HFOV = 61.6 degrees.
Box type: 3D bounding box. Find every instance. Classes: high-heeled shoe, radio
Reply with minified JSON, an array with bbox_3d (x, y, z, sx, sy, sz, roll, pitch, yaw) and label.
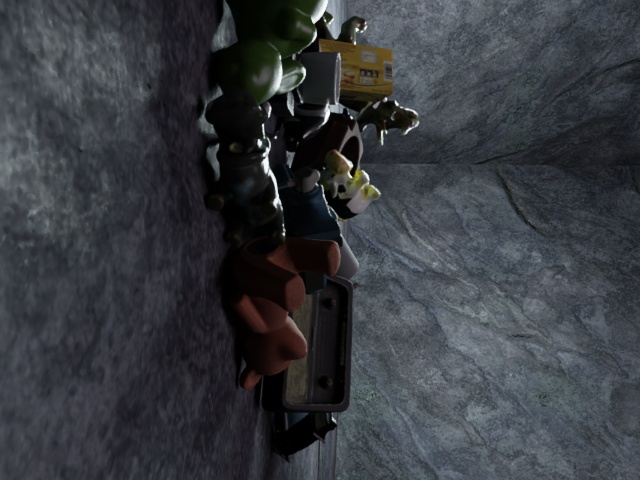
[{"bbox_3d":[-0.029,-0.289,0.948,0.249,0.086,0.145,-91,177,-48],"label":"high-heeled shoe"},{"bbox_3d":[-0.016,0.165,0.877,0.073,0.131,0.229,-25,-126,51],"label":"radio"}]

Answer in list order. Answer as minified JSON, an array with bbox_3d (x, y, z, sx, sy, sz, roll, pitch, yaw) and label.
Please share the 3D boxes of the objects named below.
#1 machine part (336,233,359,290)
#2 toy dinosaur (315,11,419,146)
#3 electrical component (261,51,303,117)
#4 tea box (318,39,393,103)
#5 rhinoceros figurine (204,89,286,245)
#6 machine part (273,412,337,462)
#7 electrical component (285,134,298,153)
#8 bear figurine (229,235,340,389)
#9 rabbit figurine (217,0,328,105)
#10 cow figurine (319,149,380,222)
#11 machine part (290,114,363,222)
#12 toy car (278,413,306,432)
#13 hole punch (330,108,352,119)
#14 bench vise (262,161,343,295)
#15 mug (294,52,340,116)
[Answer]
[{"bbox_3d":[-0.002,-0.003,0.958,0.243,0.079,0.079,60,18,-20],"label":"machine part"},{"bbox_3d":[0.046,-0.374,1.176,0.404,0.131,0.192,40,59,-26],"label":"toy dinosaur"},{"bbox_3d":[-0.058,-0.252,0.786,0.115,0.058,0.134,16,75,-82],"label":"electrical component"},{"bbox_3d":[0.060,-0.339,1.088,0.068,0.169,0.098,177,-86,-67],"label":"tea box"},{"bbox_3d":[-0.075,-0.073,0.581,0.190,0.073,0.112,83,12,-55],"label":"rhinoceros figurine"},{"bbox_3d":[-0.025,0.323,0.925,0.039,0.139,0.084,33,24,-33],"label":"machine part"},{"bbox_3d":[-0.051,-0.199,1.028,0.094,0.021,0.063,-81,171,-55],"label":"electrical component"},{"bbox_3d":[-0.048,0.097,0.663,0.120,0.132,0.195,-35,128,-48],"label":"bear figurine"},{"bbox_3d":[-0.068,-0.222,0.591,0.159,0.121,0.170,97,13,-81],"label":"rabbit figurine"},{"bbox_3d":[0.034,-0.093,0.945,0.068,0.098,0.167,48,7,31],"label":"cow figurine"},{"bbox_3d":[0.010,-0.136,1.081,0.201,0.087,0.201,57,54,-70],"label":"machine part"},{"bbox_3d":[-0.023,0.310,1.034,0.162,0.103,0.109,-70,162,-66],"label":"toy car"},{"bbox_3d":[0.020,-0.243,1.301,0.092,0.116,0.142,-71,162,-46],"label":"hole punch"},{"bbox_3d":[-0.036,-0.043,0.803,0.241,0.129,0.223,-112,-178,-45],"label":"bench vise"},{"bbox_3d":[-0.023,-0.253,0.877,0.080,0.107,0.109,59,37,-76],"label":"mug"}]
